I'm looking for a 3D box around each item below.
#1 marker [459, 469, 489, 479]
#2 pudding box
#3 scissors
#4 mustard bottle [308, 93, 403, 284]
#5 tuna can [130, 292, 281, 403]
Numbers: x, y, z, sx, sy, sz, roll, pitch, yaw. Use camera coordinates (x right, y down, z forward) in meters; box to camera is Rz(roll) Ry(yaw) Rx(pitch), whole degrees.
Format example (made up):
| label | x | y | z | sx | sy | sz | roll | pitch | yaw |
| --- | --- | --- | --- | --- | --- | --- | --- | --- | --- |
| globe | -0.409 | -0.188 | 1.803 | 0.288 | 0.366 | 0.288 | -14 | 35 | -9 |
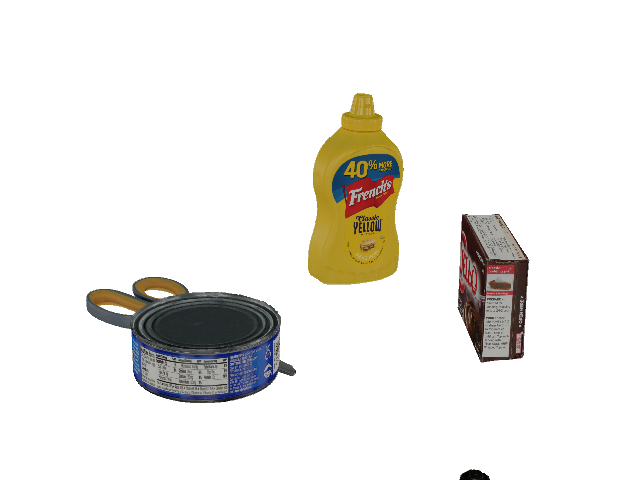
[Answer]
| label | x | y | z | sx | sy | sz | roll | pitch | yaw |
| --- | --- | --- | --- | --- | --- | --- | --- | --- | --- |
| marker | 0.093 | 0.190 | 0.679 | 0.020 | 0.121 | 0.020 | 1 | 36 | -1 |
| pudding box | 0.141 | 0.037 | 0.884 | 0.039 | 0.090 | 0.113 | -3 | 20 | -4 |
| scissors | -0.097 | 0.066 | 0.885 | 0.202 | 0.016 | 0.096 | 13 | 23 | 17 |
| mustard bottle | 0.038 | -0.054 | 1.089 | 0.096 | 0.192 | 0.058 | -6 | 20 | -26 |
| tuna can | -0.065 | 0.060 | 0.613 | 0.086 | 0.034 | 0.086 | 1 | 18 | 0 |
